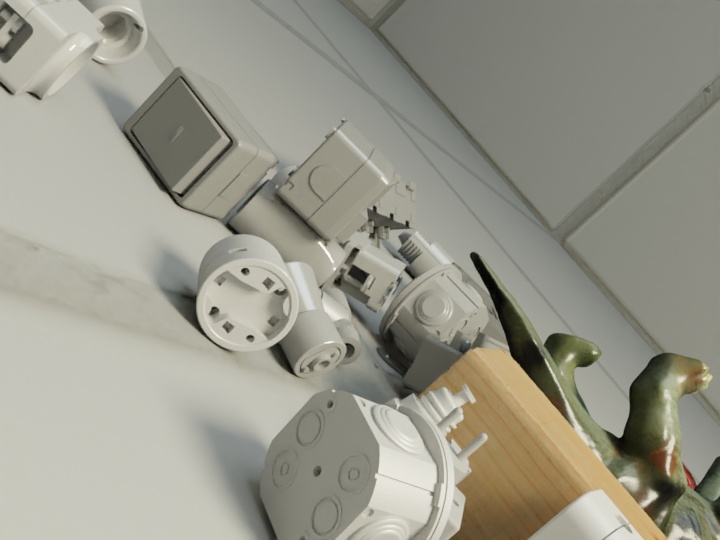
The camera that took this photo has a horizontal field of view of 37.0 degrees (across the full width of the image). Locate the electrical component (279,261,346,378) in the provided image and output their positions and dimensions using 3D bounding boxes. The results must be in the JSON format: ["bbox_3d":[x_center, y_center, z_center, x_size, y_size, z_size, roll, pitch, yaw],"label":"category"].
[{"bbox_3d":[-0.036,0.033,0.656,0.044,0.044,0.065,28,27,-54],"label":"electrical component"}]

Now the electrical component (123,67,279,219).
[{"bbox_3d":[-0.115,-0.091,0.736,0.096,0.062,0.061,51,14,21],"label":"electrical component"}]

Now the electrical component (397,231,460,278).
[{"bbox_3d":[0.070,-0.008,1.112,0.081,0.043,0.043,47,13,5],"label":"electrical component"}]

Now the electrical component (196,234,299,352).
[{"bbox_3d":[-0.064,0.011,0.601,0.055,0.055,0.047,41,10,-22],"label":"electrical component"}]

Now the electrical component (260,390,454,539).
[{"bbox_3d":[-0.002,0.096,0.483,0.051,0.080,0.080,27,22,-40],"label":"electrical component"}]

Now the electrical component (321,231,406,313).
[{"bbox_3d":[0.000,0.000,0.833,0.064,0.042,0.081,32,13,3],"label":"electrical component"}]

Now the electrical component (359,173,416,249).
[{"bbox_3d":[0.006,-0.066,1.011,0.121,0.063,0.078,17,72,-65],"label":"electrical component"}]

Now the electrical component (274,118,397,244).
[{"bbox_3d":[-0.013,-0.064,0.769,0.061,0.062,0.096,45,12,-6],"label":"electrical component"}]

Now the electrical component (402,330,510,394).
[{"bbox_3d":[0.088,0.089,0.805,0.063,0.078,0.121,28,1,35],"label":"electrical component"}]

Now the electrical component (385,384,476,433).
[{"bbox_3d":[0.030,0.090,0.617,0.040,0.078,0.040,58,3,-6],"label":"electrical component"}]

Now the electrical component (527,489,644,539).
[{"bbox_3d":[0.108,0.169,0.569,0.059,0.095,0.054,51,14,22],"label":"electrical component"}]

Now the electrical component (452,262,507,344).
[{"bbox_3d":[0.094,0.051,0.973,0.078,0.057,0.113,43,13,-14],"label":"electrical component"}]

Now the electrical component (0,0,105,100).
[{"bbox_3d":[-0.196,-0.142,0.656,0.056,0.050,0.089,44,13,-10],"label":"electrical component"}]

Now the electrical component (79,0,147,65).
[{"bbox_3d":[-0.190,-0.188,0.814,0.055,0.055,0.047,34,21,-43],"label":"electrical component"}]

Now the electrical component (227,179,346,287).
[{"bbox_3d":[-0.052,-0.028,0.783,0.077,0.043,0.079,44,12,-10],"label":"electrical component"}]

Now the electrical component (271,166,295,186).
[{"bbox_3d":[-0.044,-0.046,0.861,0.043,0.043,0.081,37,15,-34],"label":"electrical component"}]

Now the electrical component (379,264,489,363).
[{"bbox_3d":[0.059,0.038,0.842,0.051,0.080,0.080,47,12,23],"label":"electrical component"}]

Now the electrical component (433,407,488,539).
[{"bbox_3d":[0.032,0.105,0.567,0.065,0.077,0.047,46,12,1],"label":"electrical component"}]
